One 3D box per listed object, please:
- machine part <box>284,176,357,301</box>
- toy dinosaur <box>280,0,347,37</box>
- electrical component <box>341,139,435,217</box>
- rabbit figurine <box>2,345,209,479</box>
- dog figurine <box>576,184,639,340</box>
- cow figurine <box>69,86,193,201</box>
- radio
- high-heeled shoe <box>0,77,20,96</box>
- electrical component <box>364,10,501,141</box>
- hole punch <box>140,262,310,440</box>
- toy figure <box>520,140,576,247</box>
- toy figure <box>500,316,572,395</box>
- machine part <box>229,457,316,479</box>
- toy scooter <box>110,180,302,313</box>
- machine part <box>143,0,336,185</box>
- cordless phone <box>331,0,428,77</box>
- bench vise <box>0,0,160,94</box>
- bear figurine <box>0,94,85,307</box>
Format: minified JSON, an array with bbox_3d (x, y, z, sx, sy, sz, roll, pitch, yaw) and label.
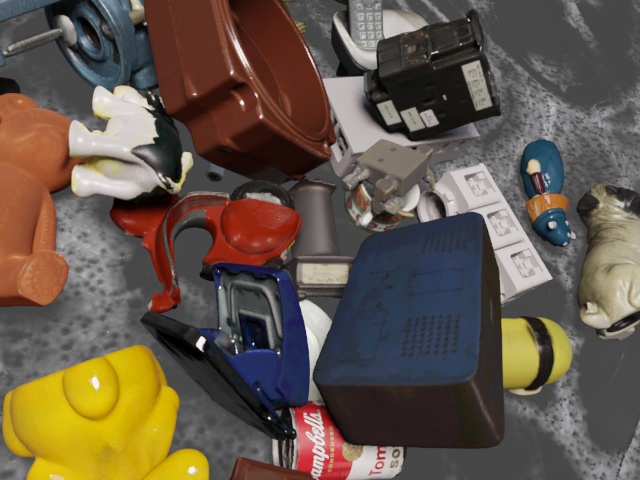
[{"bbox_3d":[-0.001,-0.002,0.578,0.084,0.039,0.139,-3,66,-14],"label":"machine part"},{"bbox_3d":[-0.082,-0.353,0.703,0.471,0.105,0.199,-31,68,-34],"label":"toy dinosaur"},{"bbox_3d":[0.080,-0.067,0.577,0.078,0.045,0.102,21,49,26],"label":"electrical component"},{"bbox_3d":[-0.138,0.166,0.382,0.122,0.162,0.173,-10,84,-39],"label":"rabbit figurine"},{"bbox_3d":[0.362,0.017,0.684,0.172,0.121,0.191,-4,51,-27],"label":"dog figurine"},{"bbox_3d":[-0.162,-0.096,0.493,0.098,0.068,0.167,7,34,-11],"label":"cow figurine"},{"bbox_3d":[0.086,0.068,0.472,0.073,0.131,0.230,67,26,-24],"label":"radio"},{"bbox_3d":[-0.387,-0.077,0.469,0.145,0.086,0.249,1,37,14],"label":"high-heeled shoe"},{"bbox_3d":[0.118,-0.170,0.583,0.134,0.114,0.058,-11,56,22],"label":"electrical component"},{"bbox_3d":[-0.063,0.082,0.430,0.092,0.142,0.115,-45,119,-31],"label":"hole punch"},{"bbox_3d":[0.302,-0.058,0.714,0.064,0.057,0.154,9,65,-10],"label":"toy figure"},{"bbox_3d":[0.170,0.115,0.549,0.180,0.089,0.082,11,66,-18],"label":"toy figure"},{"bbox_3d":[-0.053,0.236,0.352,0.056,0.179,0.179,18,58,-8],"label":"machine part"},{"bbox_3d":[-0.106,0.007,0.510,0.184,0.075,0.135,5,61,-15],"label":"toy scooter"},{"bbox_3d":[-0.070,-0.168,0.546,0.201,0.087,0.201,15,56,-59],"label":"machine part"},{"bbox_3d":[0.083,-0.303,0.687,0.146,0.089,0.184,-13,110,-26],"label":"cordless phone"},{"bbox_3d":[-0.245,-0.229,0.511,0.129,0.223,0.240,19,46,32],"label":"bench vise"},{"bbox_3d":[-0.251,-0.044,0.455,0.120,0.132,0.196,38,56,-30],"label":"bear figurine"}]
